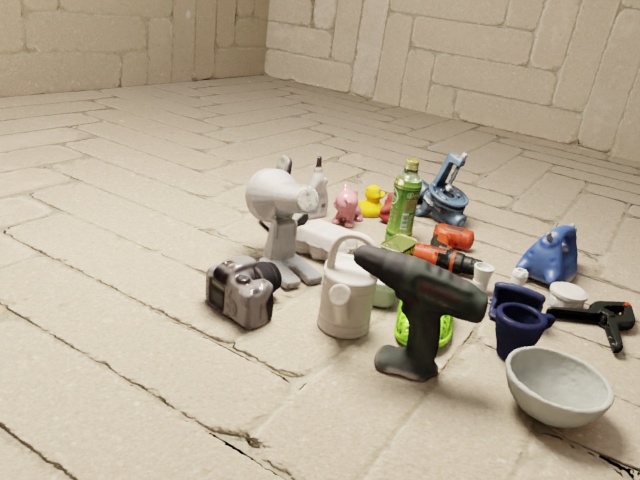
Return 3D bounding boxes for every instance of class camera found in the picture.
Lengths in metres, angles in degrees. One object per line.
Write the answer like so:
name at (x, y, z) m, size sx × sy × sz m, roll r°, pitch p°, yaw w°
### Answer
camera at (-0.130, 0.083, 1.098) m, size 0.142 × 0.101 × 0.137 m, roll 27°, pitch 30°, yaw 37°

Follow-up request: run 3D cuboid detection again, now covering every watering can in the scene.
watering can at (0.056, 0.079, 1.049) m, size 0.101 × 0.194 × 0.172 m, roll 4°, pitch 24°, yaw -8°

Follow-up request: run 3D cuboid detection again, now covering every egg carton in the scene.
egg carton at (0.012, 0.005, 1.357) m, size 0.150 × 0.069 × 0.107 m, roll 20°, pitch 27°, yaw 26°

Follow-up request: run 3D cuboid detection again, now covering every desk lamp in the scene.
desk lamp at (-0.072, -0.036, 1.243) m, size 0.118 × 0.213 × 0.202 m, roll -10°, pitch 30°, yaw -35°

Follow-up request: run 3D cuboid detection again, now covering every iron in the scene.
iron at (0.586, 0.021, 1.409) m, size 0.118 × 0.141 × 0.259 m, roll 25°, pitch 29°, yaw 35°

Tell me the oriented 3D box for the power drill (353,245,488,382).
power drill at (0.153, 0.125, 0.959) m, size 0.229 × 0.208 × 0.076 m, roll 12°, pitch 24°, yaw 9°

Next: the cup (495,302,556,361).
cup at (0.371, 0.175, 1.055) m, size 0.118 × 0.095 × 0.091 m, roll 0°, pitch 25°, yaw -17°

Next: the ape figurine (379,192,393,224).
ape figurine at (0.202, -0.093, 1.607) m, size 0.078 × 0.092 × 0.076 m, roll -6°, pitch 27°, yaw -28°

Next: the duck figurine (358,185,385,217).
duck figurine at (0.144, -0.116, 1.648) m, size 0.105 × 0.086 × 0.077 m, roll -6°, pitch 27°, yaw -28°

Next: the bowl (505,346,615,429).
bowl at (0.373, 0.247, 0.918) m, size 0.167 × 0.075 × 0.167 m, roll 7°, pitch 24°, yaw -3°

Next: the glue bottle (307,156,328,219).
glue bottle at (-0.009, -0.143, 1.555) m, size 0.078 × 0.173 × 0.037 m, roll -10°, pitch 29°, yaw -34°

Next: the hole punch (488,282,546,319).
hole punch at (0.410, 0.121, 1.193) m, size 0.108 × 0.091 × 0.101 m, roll 17°, pitch 25°, yaw 19°

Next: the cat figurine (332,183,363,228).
cat figurine at (0.078, -0.099, 1.552) m, size 0.067 × 0.118 × 0.128 m, roll 16°, pitch 25°, yaw 18°

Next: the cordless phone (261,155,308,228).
cordless phone at (-0.085, -0.111, 1.443) m, size 0.094 × 0.185 × 0.147 m, roll -9°, pitch 29°, yaw -33°

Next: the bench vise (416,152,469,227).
bench vise at (0.336, -0.157, 1.635) m, size 0.206 × 0.220 × 0.122 m, roll 19°, pitch 26°, yaw 24°
